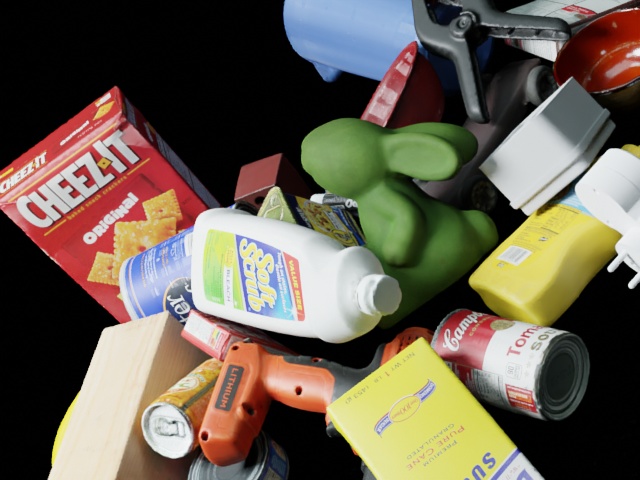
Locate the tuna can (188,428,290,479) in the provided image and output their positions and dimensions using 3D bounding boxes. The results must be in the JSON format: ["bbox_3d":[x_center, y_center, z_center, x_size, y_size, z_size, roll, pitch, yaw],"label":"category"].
[{"bbox_3d":[-0.070,0.201,0.916,0.086,0.033,0.086,-24,38,21],"label":"tuna can"}]

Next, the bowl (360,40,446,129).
[{"bbox_3d":[0.077,-0.111,1.043,0.162,0.055,0.162,-61,9,16],"label":"bowl"}]

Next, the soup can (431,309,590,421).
[{"bbox_3d":[0.143,0.094,0.809,0.102,0.068,0.068,10,58,47],"label":"soup can"}]

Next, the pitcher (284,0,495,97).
[{"bbox_3d":[0.077,-0.246,1.176,0.145,0.149,0.243,-46,39,-11],"label":"pitcher"}]

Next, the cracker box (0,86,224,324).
[{"bbox_3d":[-0.210,-0.028,1.134,0.164,0.213,0.072,-35,34,6],"label":"cracker box"}]

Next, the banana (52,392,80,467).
[{"bbox_3d":[-0.222,0.172,1.085,0.070,0.037,0.197,6,55,27],"label":"banana"}]

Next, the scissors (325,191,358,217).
[{"bbox_3d":[0.038,-0.016,1.065,0.096,0.016,0.201,-12,43,29],"label":"scissors"}]

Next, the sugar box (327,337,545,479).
[{"bbox_3d":[0.091,0.162,0.749,0.093,0.048,0.176,-37,53,-6],"label":"sugar box"}]

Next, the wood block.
[{"bbox_3d":[-0.171,0.180,0.980,0.090,0.090,0.206,-17,42,30],"label":"wood block"}]

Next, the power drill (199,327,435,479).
[{"bbox_3d":[0.002,0.151,0.856,0.188,0.057,0.184,1,50,21],"label":"power drill"}]

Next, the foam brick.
[{"bbox_3d":[-0.045,-0.042,1.117,0.053,0.078,0.051,-18,39,28],"label":"foam brick"}]

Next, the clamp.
[{"bbox_3d":[0.152,-0.201,1.006,0.120,0.039,0.171,-36,60,6],"label":"clamp"}]

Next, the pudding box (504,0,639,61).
[{"bbox_3d":[0.249,-0.214,1.040,0.113,0.039,0.090,-22,30,-20],"label":"pudding box"}]

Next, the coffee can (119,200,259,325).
[{"bbox_3d":[-0.115,0.036,1.075,0.140,0.102,0.103,-26,38,18],"label":"coffee can"}]

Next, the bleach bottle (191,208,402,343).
[{"bbox_3d":[-0.021,0.027,0.884,0.251,0.067,0.102,4,91,56],"label":"bleach bottle"}]

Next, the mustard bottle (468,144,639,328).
[{"bbox_3d":[0.212,-0.012,0.867,0.191,0.058,0.096,-45,20,-7],"label":"mustard bottle"}]

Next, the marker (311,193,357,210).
[{"bbox_3d":[0.044,-0.040,1.054,0.121,0.020,0.020,-3,49,35],"label":"marker"}]

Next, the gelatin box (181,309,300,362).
[{"bbox_3d":[-0.072,0.096,0.982,0.073,0.089,0.030,24,92,53],"label":"gelatin box"}]

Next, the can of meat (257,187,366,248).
[{"bbox_3d":[-0.007,0.001,1.018,0.057,0.083,0.102,-63,29,24],"label":"can of meat"}]
